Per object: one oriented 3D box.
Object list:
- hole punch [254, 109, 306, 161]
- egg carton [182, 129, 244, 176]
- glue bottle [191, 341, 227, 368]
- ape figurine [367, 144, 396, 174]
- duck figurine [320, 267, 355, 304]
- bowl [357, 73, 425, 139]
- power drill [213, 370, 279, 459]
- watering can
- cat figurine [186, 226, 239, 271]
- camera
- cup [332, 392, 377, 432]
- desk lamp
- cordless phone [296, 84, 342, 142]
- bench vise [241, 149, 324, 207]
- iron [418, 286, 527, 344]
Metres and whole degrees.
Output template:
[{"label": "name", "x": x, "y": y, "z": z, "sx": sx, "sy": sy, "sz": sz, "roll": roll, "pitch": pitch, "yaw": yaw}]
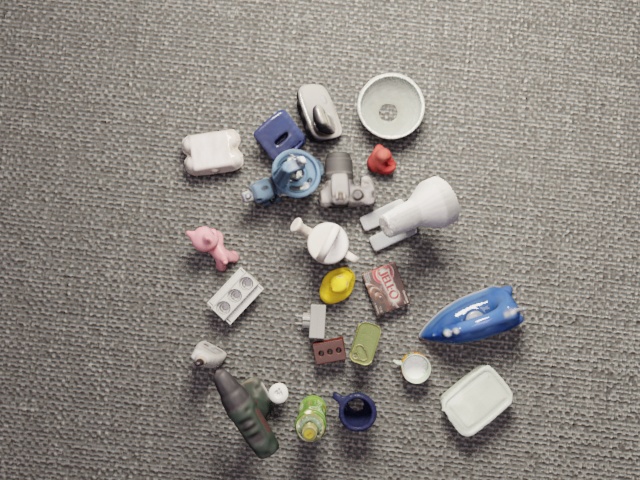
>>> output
[{"label": "hole punch", "x": -0.098, "y": -0.258, "z": 1.433, "sx": 0.108, "sy": 0.091, "sz": 0.101, "roll": -41, "pitch": 88, "yaw": -1}, {"label": "egg carton", "x": -0.270, "y": -0.219, "z": 1.443, "sx": 0.150, "sy": 0.069, "sz": 0.107, "roll": -10, "pitch": 87, "yaw": 0}, {"label": "glue bottle", "x": -0.275, "y": 0.282, "z": 1.371, "sx": 0.078, "sy": 0.173, "sz": 0.037, "roll": 30, "pitch": 88, "yaw": 2}, {"label": "ape figurine", "x": 0.155, "y": -0.204, "z": 1.427, "sx": 0.076, "sy": 0.092, "sz": 0.078, "roll": -10, "pitch": 87, "yaw": 0}, {"label": "duck figurine", "x": 0.043, "y": 0.114, "z": 1.418, "sx": 0.077, "sy": 0.086, "sz": 0.104, "roll": 45, "pitch": 89, "yaw": 2}, {"label": "bowl", "x": 0.176, "y": -0.329, "z": 1.441, "sx": 0.167, "sy": 0.074, "sz": 0.167, "roll": 0, "pitch": 88, "yaw": 1}, {"label": "power drill", "x": -0.169, "y": 0.392, "z": 1.347, "sx": 0.075, "sy": 0.208, "sz": 0.230, "roll": -31, "pitch": 87, "yaw": 0}, {"label": "watering can", "x": 0.012, "y": 0.007, "z": 1.369, "sx": 0.173, "sy": 0.194, "sz": 0.101, "roll": 8, "pitch": 88, "yaw": 1}, {"label": "cat figurine", "x": -0.266, "y": 0.015, "z": 1.409, "sx": 0.067, "sy": 0.117, "sz": 0.128, "roll": -41, "pitch": 88, "yaw": -1}, {"label": "camera", "x": 0.065, "y": -0.150, "z": 1.422, "sx": 0.143, "sy": 0.101, "sz": 0.137, "roll": -3, "pitch": 87, "yaw": 1}, {"label": "cup", "x": 0.079, "y": 0.405, "z": 1.401, "sx": 0.118, "sy": 0.095, "sz": 0.092, "roll": 35, "pitch": 88, "yaw": 2}, {"label": "desk lamp", "x": 0.210, "y": -0.055, "z": 1.360, "sx": 0.203, "sy": 0.213, "sz": 0.118, "roll": -26, "pitch": 87, "yaw": 0}, {"label": "cordless phone", "x": -0.005, "y": -0.320, "z": 1.387, "sx": 0.094, "sy": 0.185, "sz": 0.147, "roll": -23, "pitch": 87, "yaw": 0}, {"label": "bench vise", "x": -0.084, "y": -0.137, "z": 1.363, "sx": 0.207, "sy": 0.219, "sz": 0.121, "roll": -43, "pitch": 87, "yaw": -1}, {"label": "iron", "x": 0.369, "y": 0.199, "z": 1.384, "sx": 0.258, "sy": 0.141, "sz": 0.119, "roll": -21, "pitch": 87, "yaw": 0}]
